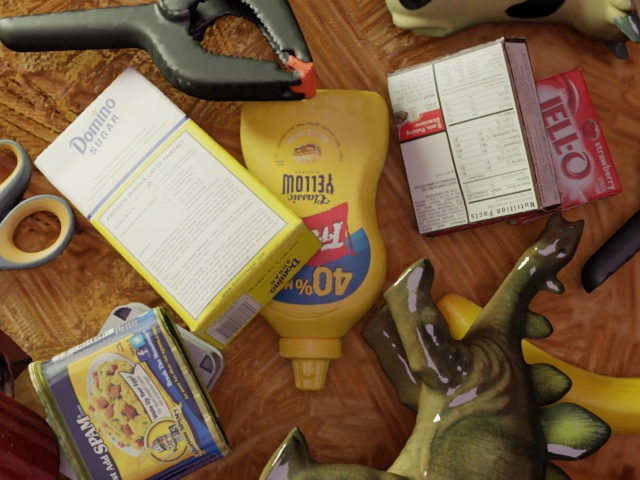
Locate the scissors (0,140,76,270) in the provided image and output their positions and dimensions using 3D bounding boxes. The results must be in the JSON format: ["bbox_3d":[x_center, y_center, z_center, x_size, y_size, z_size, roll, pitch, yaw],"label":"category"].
[{"bbox_3d":[-0.237,0.030,0.712,0.096,0.016,0.202,27,87,2],"label":"scissors"}]

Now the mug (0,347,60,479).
[{"bbox_3d":[-0.204,0.114,0.620,0.093,0.081,0.117,-8,61,17],"label":"mug"}]

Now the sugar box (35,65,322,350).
[{"bbox_3d":[-0.092,-0.023,0.670,0.093,0.048,0.176,-45,61,-3],"label":"sugar box"}]

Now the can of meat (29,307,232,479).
[{"bbox_3d":[-0.109,0.100,0.629,0.084,0.057,0.102,-26,87,-4],"label":"can of meat"}]

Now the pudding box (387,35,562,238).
[{"bbox_3d":[0.097,-0.064,0.685,0.090,0.039,0.113,-12,92,33],"label":"pudding box"}]

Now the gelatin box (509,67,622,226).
[{"bbox_3d":[0.151,-0.062,0.712,0.073,0.030,0.089,-17,87,-1],"label":"gelatin box"}]

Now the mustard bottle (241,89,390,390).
[{"bbox_3d":[-0.005,0.001,0.693,0.096,0.058,0.191,1,87,9],"label":"mustard bottle"}]

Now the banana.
[{"bbox_3d":[0.168,0.088,0.701,0.198,0.037,0.069,12,70,0],"label":"banana"}]

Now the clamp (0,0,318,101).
[{"bbox_3d":[-0.096,-0.142,0.684,0.210,0.036,0.164,39,80,19],"label":"clamp"}]

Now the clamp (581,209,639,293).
[{"bbox_3d":[0.240,-0.026,0.706,0.120,0.039,0.171,9,81,-5],"label":"clamp"}]

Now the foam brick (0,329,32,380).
[{"bbox_3d":[-0.236,0.091,0.690,0.053,0.051,0.078,42,87,2],"label":"foam brick"}]
